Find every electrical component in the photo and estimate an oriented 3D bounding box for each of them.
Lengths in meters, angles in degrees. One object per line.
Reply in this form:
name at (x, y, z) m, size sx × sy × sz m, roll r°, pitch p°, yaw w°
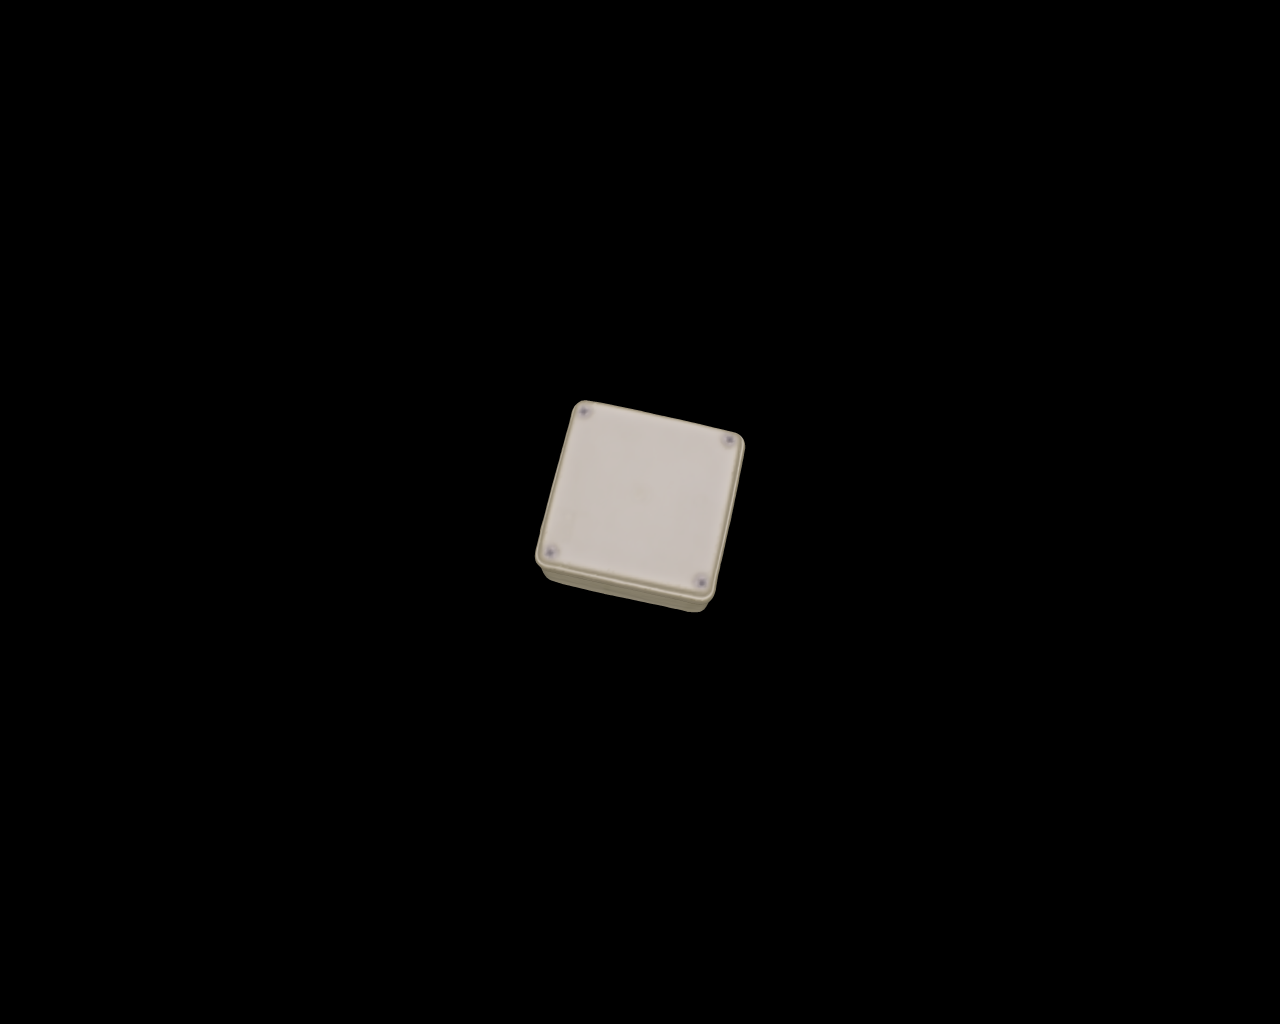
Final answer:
electrical component at (0.001, -0.003, 0.650) m, size 0.109 × 0.109 × 0.056 m, roll 13°, pitch -15°, yaw 4°
